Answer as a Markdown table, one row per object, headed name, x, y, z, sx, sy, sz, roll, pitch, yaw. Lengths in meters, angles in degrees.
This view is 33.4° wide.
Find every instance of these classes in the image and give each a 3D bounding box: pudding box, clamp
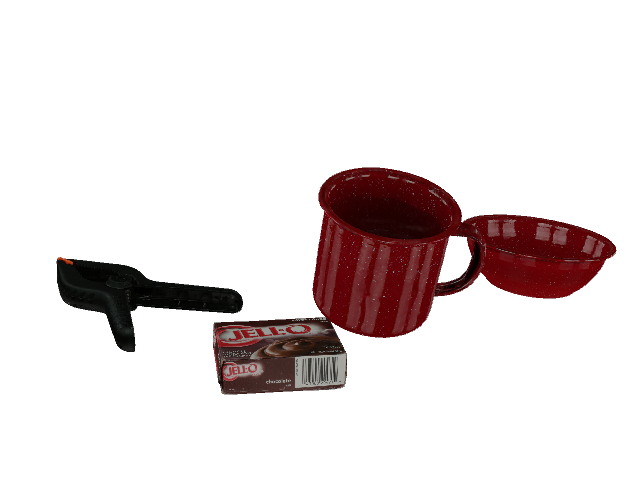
| name | x | y | z | sx | sy | sz | roll | pitch | yaw |
| --- | --- | --- | --- | --- | --- | --- | --- | --- | --- |
| pudding box | -0.039 | 0.103 | 0.965 | 0.113 | 0.039 | 0.090 | 0 | 18 | -10 |
| clamp | -0.209 | 0.060 | 1.108 | 0.210 | 0.036 | 0.164 | 15 | 20 | 28 |

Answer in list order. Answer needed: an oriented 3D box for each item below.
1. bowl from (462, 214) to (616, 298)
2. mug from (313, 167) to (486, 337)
| name | x | y | z | sx | sy | sz | roll | pitch | yaw |
| --- | --- | --- | --- | --- | --- | --- | --- | --- | --- |
| bowl | 0.224 | 0.020 | 1.121 | 0.162 | 0.055 | 0.162 | 5 | 17 | -2 |
| mug | 0.051 | 0.010 | 0.706 | 0.117 | 0.081 | 0.093 | 3 | 33 | -10 |
